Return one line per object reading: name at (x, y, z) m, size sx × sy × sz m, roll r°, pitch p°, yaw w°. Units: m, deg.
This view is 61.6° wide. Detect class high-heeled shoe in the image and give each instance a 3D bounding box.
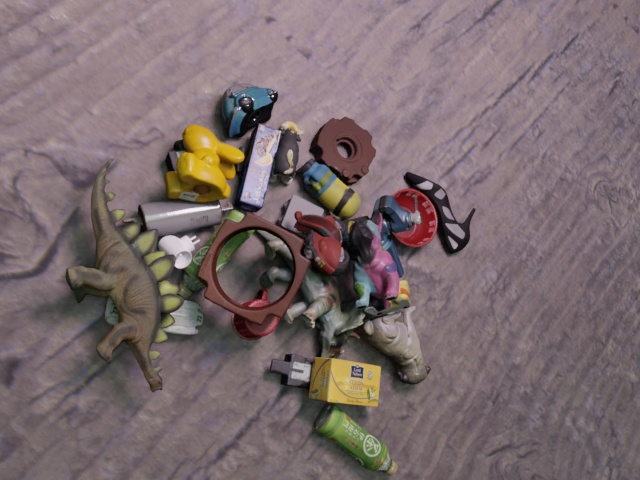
high-heeled shoe at (0.317, -0.075, 1.498) m, size 0.249 × 0.086 × 0.145 m, roll 32°, pitch 98°, yaw 4°

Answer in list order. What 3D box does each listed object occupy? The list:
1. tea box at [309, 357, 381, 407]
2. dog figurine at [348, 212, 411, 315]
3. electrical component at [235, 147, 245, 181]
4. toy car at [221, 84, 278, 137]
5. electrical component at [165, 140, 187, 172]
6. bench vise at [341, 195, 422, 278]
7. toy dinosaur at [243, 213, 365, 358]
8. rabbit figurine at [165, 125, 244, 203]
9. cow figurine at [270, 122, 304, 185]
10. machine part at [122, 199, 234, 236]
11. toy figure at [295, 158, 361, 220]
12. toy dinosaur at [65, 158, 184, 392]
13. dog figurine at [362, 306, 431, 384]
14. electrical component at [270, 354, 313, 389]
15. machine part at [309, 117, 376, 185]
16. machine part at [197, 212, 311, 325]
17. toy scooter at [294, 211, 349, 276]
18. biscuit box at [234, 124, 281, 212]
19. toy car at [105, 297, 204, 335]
tea box at (0.060, 0.329, 1.244) m, size 0.169 × 0.068 × 0.098 m, roll 18°, pitch 72°, yaw -39°
dog figurine at (0.129, 0.051, 1.244) m, size 0.191 × 0.109 × 0.219 m, roll 30°, pitch 47°, yaw -58°
electrical component at (-0.175, -0.180, 1.309) m, size 0.063 × 0.021 × 0.094 m, roll 5°, pitch 76°, yaw -24°
toy car at (-0.182, -0.329, 1.298) m, size 0.103 × 0.109 × 0.162 m, roll 44°, pitch 54°, yaw 10°
electrical component at (-0.288, -0.168, 1.235) m, size 0.115 × 0.058 × 0.134 m, roll -15°, pitch 84°, yaw -28°
bench vise at (0.162, 0.012, 1.342) m, size 0.224 × 0.129 × 0.240 m, roll -19°, pitch 115°, yaw 8°
toy dinosaur at (-0.025, 0.092, 1.268) m, size 0.192 × 0.131 × 0.405 m, roll -14°, pitch 77°, yaw -43°
rabbit figurine at (-0.249, -0.176, 1.164) m, size 0.162 × 0.122 × 0.173 m, roll 3°, pitch 59°, yaw -27°
cow figurine at (-0.082, -0.226, 1.320) m, size 0.068 × 0.098 × 0.167 m, roll 12°, pitch 74°, yaw -15°
machine part at (-0.308, -0.055, 1.188) m, size 0.243 × 0.079 × 0.079 m, roll -11°, pitch 83°, yaw -26°
toy figure at (0.023, -0.126, 1.348) m, size 0.180 × 0.089 × 0.082 m, roll 47°, pitch 72°, yaw -11°
toy dinosaur at (-0.386, 0.072, 1.059) m, size 0.198 × 0.105 × 0.471 m, roll -22°, pitch 90°, yaw -27°
dog figurine at (0.183, 0.271, 1.306) m, size 0.172 × 0.121 × 0.190 m, roll -10°, pitch 83°, yaw -32°
electrical component at (-0.063, 0.300, 1.233) m, size 0.119 × 0.048 × 0.075 m, roll 13°, pitch 73°, yaw -21°
machine part at (0.063, -0.236, 1.411) m, size 0.179 × 0.056 × 0.179 m, roll 6°, pitch 74°, yaw -23°
machine part at (-0.136, 0.059, 1.123) m, size 0.201 × 0.087 × 0.201 m, roll 27°, pitch 86°, yaw -3°
toy scooter at (-0.003, -0.004, 1.228) m, size 0.135 × 0.075 × 0.184 m, roll 28°, pitch 37°, yaw -23°
biscuit box at (-0.149, -0.168, 1.270) m, size 0.059 × 0.063 × 0.202 m, roll 16°, pitch 75°, yaw -21°
toy car at (-0.347, 0.156, 1.134) m, size 0.202 × 0.056 × 0.073 m, roll 11°, pitch 74°, yaw -21°
